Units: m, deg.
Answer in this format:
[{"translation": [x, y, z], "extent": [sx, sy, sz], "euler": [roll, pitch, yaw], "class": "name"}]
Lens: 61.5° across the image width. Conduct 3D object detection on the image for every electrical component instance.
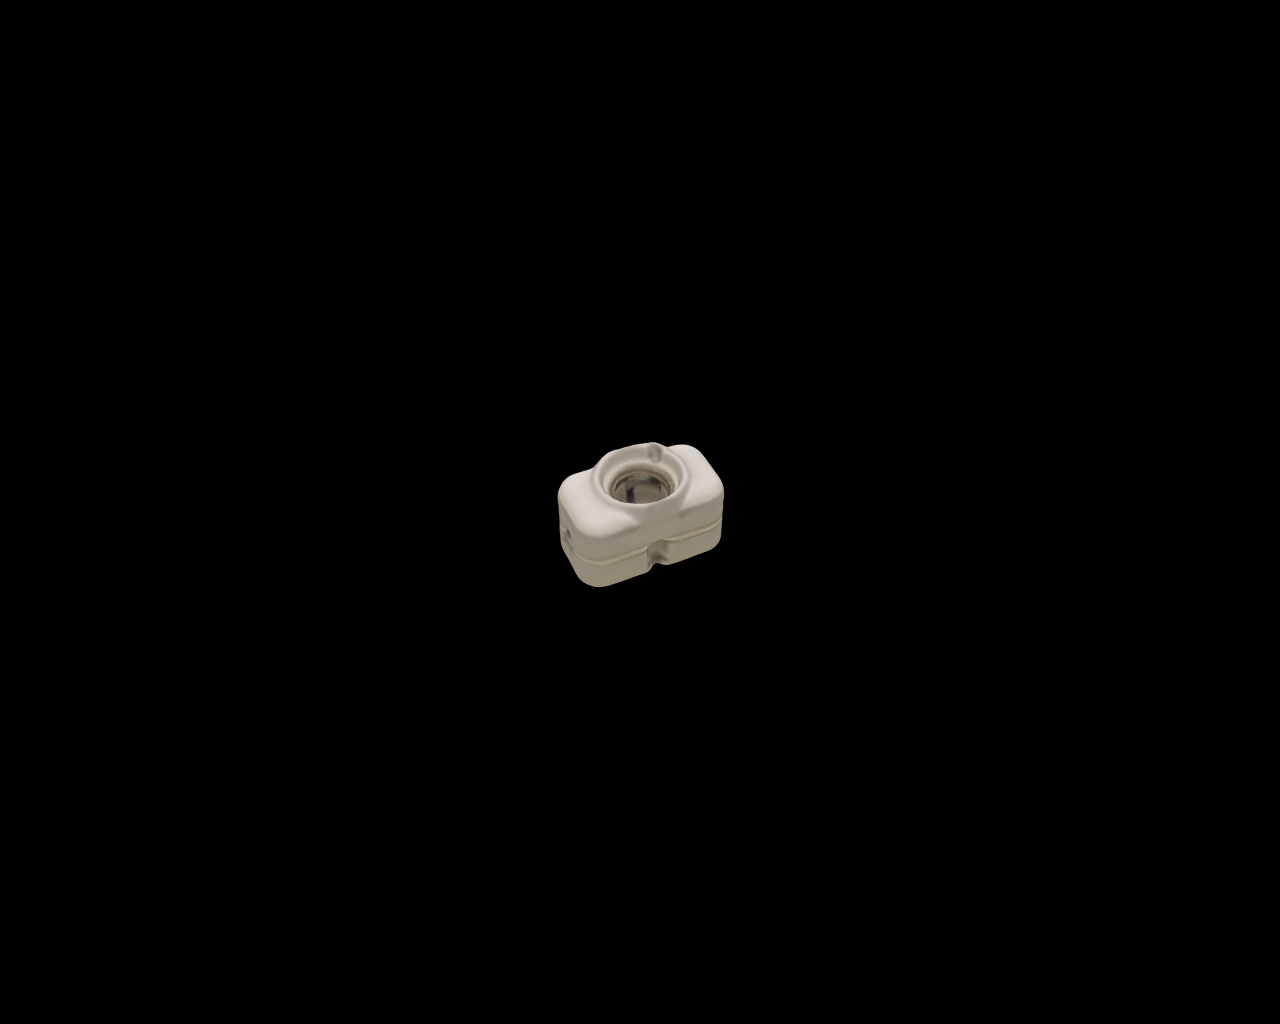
[{"translation": [0.001, -0.003, 0.650], "extent": [0.095, 0.059, 0.054], "euler": [-17, 48, -16], "class": "electrical component"}]
